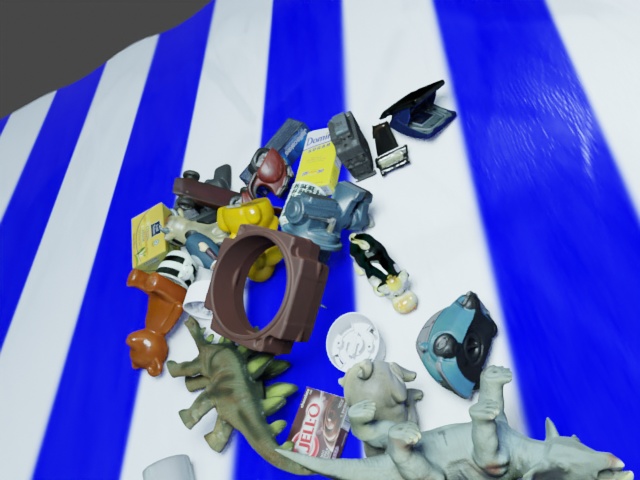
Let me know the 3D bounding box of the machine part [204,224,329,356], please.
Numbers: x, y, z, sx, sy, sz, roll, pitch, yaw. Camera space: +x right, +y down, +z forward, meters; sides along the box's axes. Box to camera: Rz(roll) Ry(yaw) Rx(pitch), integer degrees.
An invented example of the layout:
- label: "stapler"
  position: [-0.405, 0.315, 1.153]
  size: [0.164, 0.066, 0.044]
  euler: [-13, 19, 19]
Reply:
- label: "machine part"
  position: [-0.097, 0.081, 0.918]
  size: [0.202, 0.087, 0.201]
  euler: [14, 86, 37]

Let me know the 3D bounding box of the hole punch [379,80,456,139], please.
- label: "hole punch"
  position: [0.214, -0.272, 1.149]
  size: [0.142, 0.092, 0.116]
  euler: [-43, 23, -25]

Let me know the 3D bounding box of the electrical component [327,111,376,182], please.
- label: "electrical component"
  position: [0.066, -0.207, 1.157]
  size: [0.058, 0.134, 0.115]
  euler: [-24, 52, 14]

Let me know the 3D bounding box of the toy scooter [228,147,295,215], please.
- label: "toy scooter"
  position: [-0.113, -0.110, 1.200]
  size: [0.135, 0.075, 0.184]
  euler: [26, 80, -2]

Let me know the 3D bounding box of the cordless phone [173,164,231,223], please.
- label: "cordless phone"
  position: [-0.287, -0.121, 1.347]
  size: [0.147, 0.088, 0.184]
  euler: [-22, 39, 15]

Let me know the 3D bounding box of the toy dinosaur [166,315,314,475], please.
- label: "toy dinosaur"
  position: [-0.147, 0.266, 0.951]
  size: [0.198, 0.105, 0.472]
  euler: [-41, 43, -4]

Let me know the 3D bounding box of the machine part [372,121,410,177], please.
- label: "machine part"
  position: [0.148, -0.202, 1.173]
  size: [0.084, 0.039, 0.139]
  euler: [-30, 50, 18]

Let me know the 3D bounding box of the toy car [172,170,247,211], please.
- label: "toy car"
  position: [-0.235, -0.094, 1.222]
  size: [0.053, 0.202, 0.089]
  euler: [-33, 48, 58]

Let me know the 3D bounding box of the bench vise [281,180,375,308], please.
- label: "bench vise"
  position: [0.006, 0.001, 1.040]
  size: [0.129, 0.223, 0.240]
  euler: [28, 106, 30]

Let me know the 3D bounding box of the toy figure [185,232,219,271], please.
- label: "toy figure"
  position: [-0.215, 0.046, 1.114]
  size: [0.155, 0.064, 0.058]
  euler: [40, 102, 20]

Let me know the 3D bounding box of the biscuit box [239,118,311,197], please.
- label: "biscuit box"
  position: [-0.102, -0.201, 1.297]
  size: [0.063, 0.059, 0.202]
  euler: [29, 76, 41]

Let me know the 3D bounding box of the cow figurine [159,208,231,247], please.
- label: "cow figurine"
  position: [-0.272, -0.008, 1.212]
  size: [0.195, 0.127, 0.085]
  euler: [6, 58, 30]

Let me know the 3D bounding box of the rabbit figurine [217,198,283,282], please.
- label: "rabbit figurine"
  position: [-0.125, 0.007, 1.101]
  size: [0.122, 0.173, 0.162]
  euler: [-12, 15, -27]

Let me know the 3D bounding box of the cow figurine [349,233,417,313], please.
- label: "cow figurine"
  position: [0.113, 0.053, 0.970]
  size: [0.068, 0.098, 0.168]
  euler: [-36, 47, -6]

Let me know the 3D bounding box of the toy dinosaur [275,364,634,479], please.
- label: "toy dinosaur"
  position: [0.162, 0.289, 0.694]
  size: [0.405, 0.192, 0.131]
  euler: [-15, 12, 11]

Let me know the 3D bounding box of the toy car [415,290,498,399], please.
- label: "toy car"
  position: [0.204, 0.159, 0.844]
  size: [0.103, 0.109, 0.161]
  euler: [-9, 43, 47]

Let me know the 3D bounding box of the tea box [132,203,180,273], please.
- label: "tea box"
  position: [-0.403, 0.002, 1.318]
  size: [0.098, 0.068, 0.170]
  euler: [-29, 48, 9]

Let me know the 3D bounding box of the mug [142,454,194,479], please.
- label: "mug"
  position: [-0.263, 0.441, 0.920]
  size: [0.109, 0.080, 0.107]
  euler: [-30, 57, 2]

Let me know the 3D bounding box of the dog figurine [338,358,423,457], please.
- label: "dog figurine"
  position: [0.087, 0.287, 0.776]
  size: [0.121, 0.172, 0.191]
  euler: [-21, 42, 29]

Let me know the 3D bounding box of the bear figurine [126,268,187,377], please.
- label: "bear figurine"
  position: [-0.360, 0.174, 1.122]
  size: [0.120, 0.131, 0.196]
  euler: [8, 68, 45]
